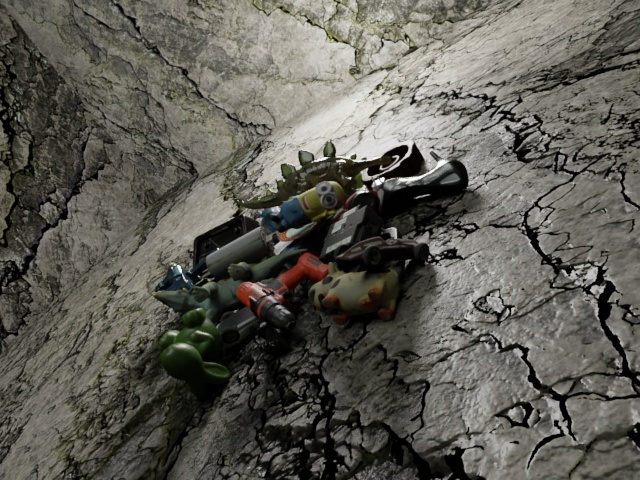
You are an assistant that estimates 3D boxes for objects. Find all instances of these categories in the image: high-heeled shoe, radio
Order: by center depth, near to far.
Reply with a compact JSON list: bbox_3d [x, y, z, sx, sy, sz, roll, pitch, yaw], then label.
[{"bbox_3d":[0.222,-0.096,1.224,0.248,0.086,0.145,-46,48,21],"label":"high-heeled shoe"},{"bbox_3d":[-0.279,0.021,1.609,0.230,0.073,0.131,-22,61,29],"label":"radio"}]

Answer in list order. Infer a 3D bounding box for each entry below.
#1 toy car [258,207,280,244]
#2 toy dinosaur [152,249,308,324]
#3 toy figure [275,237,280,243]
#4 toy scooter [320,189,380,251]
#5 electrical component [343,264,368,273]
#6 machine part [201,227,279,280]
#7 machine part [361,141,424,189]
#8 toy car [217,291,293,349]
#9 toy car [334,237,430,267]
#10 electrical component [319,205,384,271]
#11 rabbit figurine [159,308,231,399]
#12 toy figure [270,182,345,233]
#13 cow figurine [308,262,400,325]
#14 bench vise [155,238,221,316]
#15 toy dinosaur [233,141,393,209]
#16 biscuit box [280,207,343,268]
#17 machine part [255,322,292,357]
[{"bbox_3d":[-0.123,-0.041,1.569,0.103,0.109,0.162,-54,29,14],"label":"toy car"},{"bbox_3d":[-0.202,0.117,1.312,0.405,0.131,0.192,-22,5,3],"label":"toy dinosaur"},{"bbox_3d":[-0.049,-0.035,1.474,0.154,0.058,0.064,-36,-23,-9],"label":"toy figure"},{"bbox_3d":[0.068,-0.038,1.250,0.184,0.075,0.135,-49,-5,0],"label":"toy scooter"},{"bbox_3d":[0.074,0.055,1.110,0.094,0.021,0.063,-61,23,-7],"label":"electrical component"},{"bbox_3d":[-0.207,0.036,1.391,0.243,0.079,0.079,-29,21,13],"label":"machine part"},{"bbox_3d":[0.196,-0.195,1.456,0.179,0.056,0.179,-31,22,14],"label":"machine part"},{"bbox_3d":[-0.147,0.169,1.188,0.202,0.056,0.074,-30,27,4],"label":"toy car"},{"bbox_3d":[0.114,0.020,0.985,0.202,0.053,0.089,-1,5,-41],"label":"toy car"},{"bbox_3d":[0.068,-0.009,1.112,0.115,0.058,0.134,-24,32,41],"label":"electrical component"},{"bbox_3d":[-0.263,0.239,1.078,0.121,0.159,0.170,-34,2,8],"label":"rabbit figurine"},{"bbox_3d":[-0.027,-0.081,1.280,0.180,0.082,0.089,-28,14,17],"label":"toy figure"},{"bbox_3d":[0.059,0.092,1.000,0.195,0.085,0.127,-14,27,37],"label":"cow figurine"},{"bbox_3d":[-0.344,0.102,1.502,0.240,0.128,0.224,-44,35,7],"label":"bench vise"},{"bbox_3d":[-0.031,-0.148,1.446,0.472,0.105,0.199,-19,48,14],"label":"toy dinosaur"},{"bbox_3d":[-0.003,-0.004,1.333,0.203,0.062,0.059,-41,23,-16],"label":"biscuit box"},{"bbox_3d":[-0.090,0.189,1.086,0.084,0.039,0.139,-26,19,1],"label":"machine part"}]
